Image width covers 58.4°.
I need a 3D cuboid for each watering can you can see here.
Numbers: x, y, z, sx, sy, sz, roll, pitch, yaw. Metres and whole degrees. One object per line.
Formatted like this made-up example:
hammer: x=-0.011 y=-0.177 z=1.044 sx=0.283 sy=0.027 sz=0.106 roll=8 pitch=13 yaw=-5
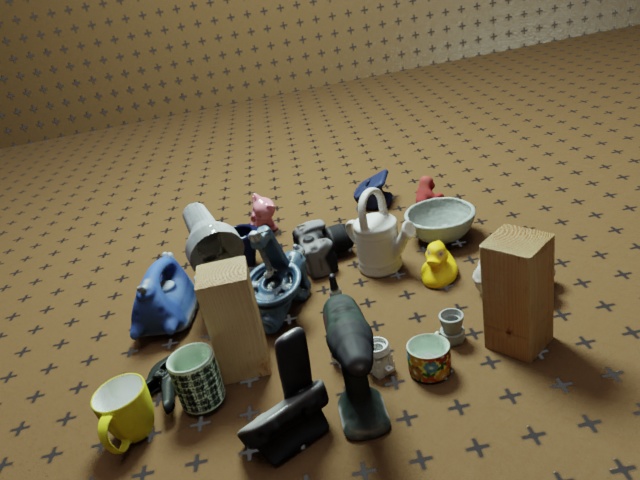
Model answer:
watering can: x=0.130 y=-0.024 z=1.262 sx=0.172 sy=0.194 sz=0.101 roll=0 pitch=29 yaw=19

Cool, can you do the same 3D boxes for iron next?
iron: x=-0.339 y=0.101 z=1.249 sx=0.118 sy=0.142 sz=0.258 roll=-8 pitch=27 yaw=6

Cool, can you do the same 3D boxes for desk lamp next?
desk lamp: x=-0.240 y=0.033 z=1.266 sx=0.118 sy=0.214 sz=0.202 roll=-21 pitch=29 yaw=-19

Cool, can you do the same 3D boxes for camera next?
camera: x=0.012 y=0.005 z=1.352 sx=0.137 sy=0.101 sz=0.143 roll=-17 pitch=28 yaw=-12

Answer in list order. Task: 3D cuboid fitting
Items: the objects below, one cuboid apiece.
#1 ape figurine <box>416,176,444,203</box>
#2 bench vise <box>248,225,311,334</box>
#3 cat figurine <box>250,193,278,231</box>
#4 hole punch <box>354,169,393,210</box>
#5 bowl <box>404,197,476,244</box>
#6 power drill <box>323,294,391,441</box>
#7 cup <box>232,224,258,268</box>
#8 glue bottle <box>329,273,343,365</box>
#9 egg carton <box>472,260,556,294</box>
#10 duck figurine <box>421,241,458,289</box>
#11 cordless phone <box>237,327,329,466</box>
ape figurine: x=0.285 y=-0.126 z=1.516 sx=0.076 sy=0.092 sz=0.077 roll=-20 pitch=29 yaw=-18
bench vise: x=-0.097 y=0.052 z=1.170 sx=0.121 sy=0.220 sz=0.207 roll=-7 pitch=27 yaw=7
cat figurine: x=-0.159 y=-0.082 z=1.561 sx=0.067 sy=0.118 sz=0.127 roll=-19 pitch=28 yaw=-16
hole punch: x=0.145 y=-0.140 z=1.594 sx=0.101 sy=0.091 sz=0.109 roll=-3 pitch=28 yaw=15
bowl: x=0.286 y=-0.035 z=1.360 sx=0.167 sy=0.075 sz=0.167 roll=-8 pitch=27 yaw=5
power drill: x=0.053 y=0.192 z=0.860 sx=0.075 sy=0.209 sz=0.229 roll=-13 pitch=27 yaw=-3
cup: x=-0.177 y=0.017 z=1.405 sx=0.118 sy=0.095 sz=0.091 roll=-14 pitch=27 yaw=-7
glue bottle: x=0.035 y=0.134 z=1.018 sx=0.037 sy=0.173 sz=0.078 roll=3 pitch=30 yaw=25
egg carton: x=0.383 y=0.068 z=1.133 sx=0.149 sy=0.069 sz=0.107 roll=4 pitch=31 yaw=27
duck figurine: x=0.251 y=0.041 z=1.213 sx=0.077 sy=0.086 sz=0.105 roll=5 pitch=31 yaw=28
cordless phone: x=-0.064 y=0.226 z=0.862 sx=0.148 sy=0.185 sz=0.093 roll=-29 pitch=32 yaw=-32
